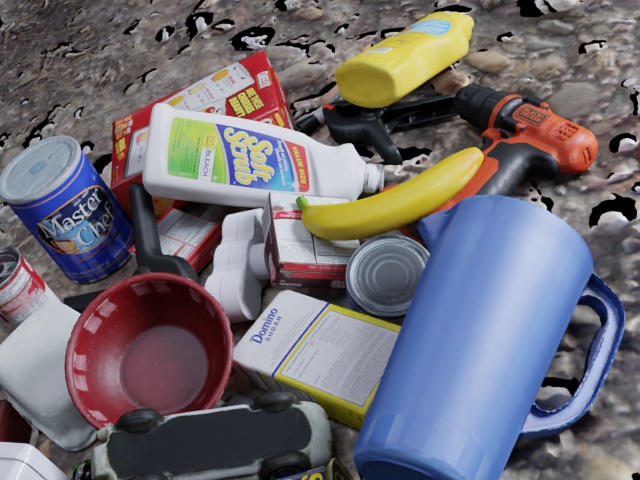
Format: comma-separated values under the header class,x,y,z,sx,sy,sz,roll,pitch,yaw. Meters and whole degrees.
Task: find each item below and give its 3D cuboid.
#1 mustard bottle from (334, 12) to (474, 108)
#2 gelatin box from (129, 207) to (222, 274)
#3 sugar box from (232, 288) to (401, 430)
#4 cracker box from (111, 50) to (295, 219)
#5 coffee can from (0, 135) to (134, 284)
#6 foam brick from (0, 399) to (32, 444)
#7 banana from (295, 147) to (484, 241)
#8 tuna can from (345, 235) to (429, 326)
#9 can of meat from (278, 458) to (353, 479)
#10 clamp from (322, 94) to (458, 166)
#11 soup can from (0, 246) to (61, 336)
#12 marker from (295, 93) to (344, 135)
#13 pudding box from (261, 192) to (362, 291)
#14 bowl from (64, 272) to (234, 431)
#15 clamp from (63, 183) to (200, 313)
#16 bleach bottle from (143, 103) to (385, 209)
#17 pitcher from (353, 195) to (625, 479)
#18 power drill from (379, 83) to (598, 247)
class,x,y,z,sx,sy,sz,roll,pitch,yaw
mustard bottle,0.111,-0.212,1.204,0.096,0.058,0.191,6,33,47
gelatin box,-0.156,0.007,1.179,0.089,0.030,0.073,19,59,40
sugar box,0.008,0.108,0.963,0.177,0.048,0.093,14,56,45
cracker box,-0.140,-0.122,1.266,0.214,0.072,0.164,-24,34,7
coffee can,-0.283,-0.033,1.211,0.103,0.140,0.103,-17,41,15
foam brick,-0.337,0.202,1.066,0.078,0.053,0.051,-17,40,16
banana,0.058,-0.037,0.997,0.198,0.037,0.069,-13,59,24
tuna can,0.066,0.039,0.983,0.086,0.034,0.086,-3,62,6
can of meat,-0.015,0.232,0.837,0.084,0.057,0.102,-20,41,16
clamp,0.061,-0.124,1.175,0.172,0.039,0.120,5,34,41
soup can,-0.329,0.066,1.164,0.068,0.102,0.068,-17,41,15
marker,0.021,-0.161,1.258,0.121,0.020,0.020,-37,40,-9
pudding box,-0.007,0.001,1.058,0.090,0.039,0.113,5,41,-14
bowl,-0.154,0.115,1.000,0.162,0.055,0.162,-3,69,8
clamp,-0.179,0.037,1.124,0.210,0.036,0.164,26,92,42
bleach bottle,-0.056,-0.084,1.136,0.251,0.068,0.102,5,79,6
pitcher,0.130,0.097,0.848,0.149,0.145,0.242,-5,48,45
power drill,0.151,-0.075,1.058,0.187,0.057,0.185,-41,41,-13
